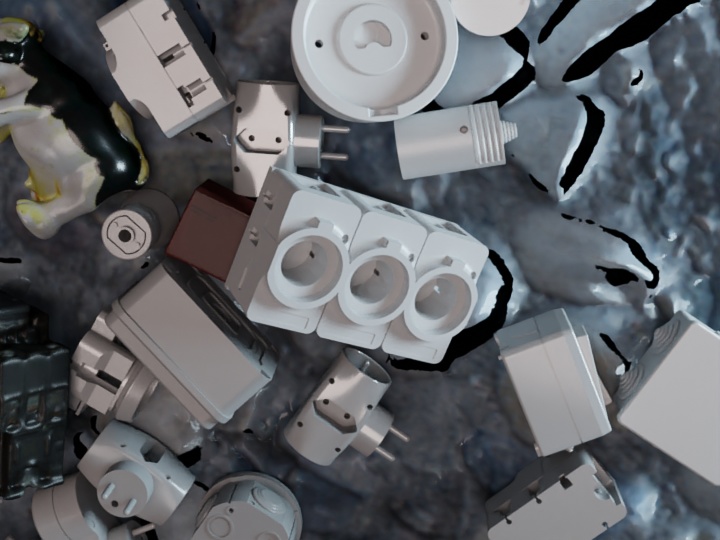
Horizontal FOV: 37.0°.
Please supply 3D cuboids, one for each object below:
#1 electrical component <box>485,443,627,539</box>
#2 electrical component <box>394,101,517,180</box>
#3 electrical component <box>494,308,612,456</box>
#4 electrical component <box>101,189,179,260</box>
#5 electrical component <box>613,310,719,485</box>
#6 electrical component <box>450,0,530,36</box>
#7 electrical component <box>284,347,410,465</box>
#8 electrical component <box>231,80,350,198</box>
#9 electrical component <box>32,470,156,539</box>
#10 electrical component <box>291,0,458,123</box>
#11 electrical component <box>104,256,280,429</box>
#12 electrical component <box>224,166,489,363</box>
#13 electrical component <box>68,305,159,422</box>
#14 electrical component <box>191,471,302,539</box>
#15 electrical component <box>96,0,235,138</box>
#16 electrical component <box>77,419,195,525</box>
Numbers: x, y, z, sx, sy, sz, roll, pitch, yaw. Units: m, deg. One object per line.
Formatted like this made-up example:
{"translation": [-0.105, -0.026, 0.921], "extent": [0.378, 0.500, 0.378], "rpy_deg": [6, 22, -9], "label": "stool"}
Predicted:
{"translation": [0.140, 0.171, 0.780], "extent": [0.089, 0.055, 0.050], "rpy_deg": [-38, 98, 11], "label": "electrical component"}
{"translation": [0.066, -0.089, 0.733], "extent": [0.081, 0.043, 0.043], "rpy_deg": [-8, 102, 6], "label": "electrical component"}
{"translation": [0.141, 0.082, 0.757], "extent": [0.061, 0.061, 0.096], "rpy_deg": [-21, 100, 8], "label": "electrical component"}
{"translation": [-0.155, -0.030, 0.750], "extent": [0.044, 0.065, 0.044], "rpy_deg": [1, 103, 4], "label": "electrical component"}
{"translation": [0.239, 0.087, 0.758], "extent": [0.100, 0.048, 0.099], "rpy_deg": [33, 103, -4], "label": "electrical component"}
{"translation": [0.112, -0.210, 0.686], "extent": [0.052, 0.073, 0.138], "rpy_deg": [40, 102, -5], "label": "electrical component"}
{"translation": [-0.002, 0.109, 0.782], "extent": [0.079, 0.043, 0.077], "rpy_deg": [35, 103, -4], "label": "electrical component"}
{"translation": [-0.047, -0.089, 0.740], "extent": [0.079, 0.043, 0.077], "rpy_deg": [4, 103, 3], "label": "electrical component"}
{"translation": [-0.183, 0.213, 0.813], "extent": [0.074, 0.052, 0.138], "rpy_deg": [-22, 101, 8], "label": "electrical component"}
{"translation": [0.005, -0.148, 0.710], "extent": [0.108, 0.060, 0.108], "rpy_deg": [0, 91, -10], "label": "electrical component"}
{"translation": [-0.117, 0.048, 0.759], "extent": [0.057, 0.078, 0.113], "rpy_deg": [-41, 97, 8], "label": "electrical component"}
{"translation": [0.000, 0.000, 0.717], "extent": [0.150, 0.061, 0.089], "rpy_deg": [15, 105, -28], "label": "electrical component"}
{"translation": [-0.177, 0.074, 0.779], "extent": [0.057, 0.058, 0.078], "rpy_deg": [30, 103, 0], "label": "electrical component"}
{"translation": [-0.085, 0.196, 0.804], "extent": [0.080, 0.051, 0.080], "rpy_deg": [1, 103, 4], "label": "electrical component"}
{"translation": [-0.133, -0.140, 0.731], "extent": [0.056, 0.050, 0.089], "rpy_deg": [-29, 100, 10], "label": "electrical component"}
{"translation": [-0.168, 0.155, 0.785], "extent": [0.077, 0.079, 0.043], "rpy_deg": [36, 103, -5], "label": "electrical component"}
